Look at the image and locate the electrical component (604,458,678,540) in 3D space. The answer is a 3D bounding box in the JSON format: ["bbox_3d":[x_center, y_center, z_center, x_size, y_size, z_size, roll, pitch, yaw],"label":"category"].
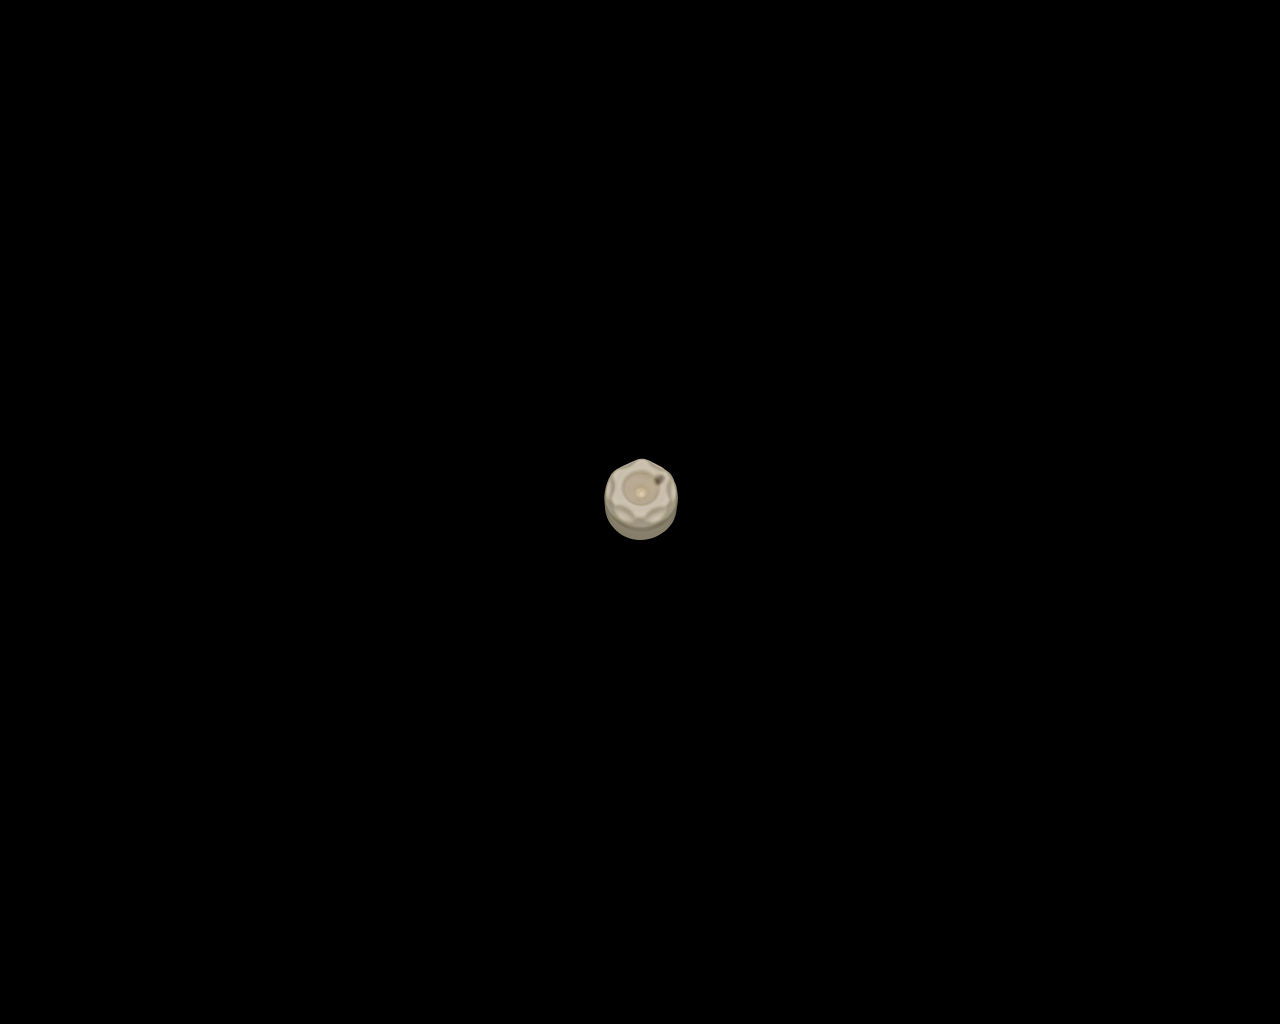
[{"bbox_3d":[0.001,-0.003,0.650,0.043,0.043,0.062,0,-23,0],"label":"electrical component"}]
